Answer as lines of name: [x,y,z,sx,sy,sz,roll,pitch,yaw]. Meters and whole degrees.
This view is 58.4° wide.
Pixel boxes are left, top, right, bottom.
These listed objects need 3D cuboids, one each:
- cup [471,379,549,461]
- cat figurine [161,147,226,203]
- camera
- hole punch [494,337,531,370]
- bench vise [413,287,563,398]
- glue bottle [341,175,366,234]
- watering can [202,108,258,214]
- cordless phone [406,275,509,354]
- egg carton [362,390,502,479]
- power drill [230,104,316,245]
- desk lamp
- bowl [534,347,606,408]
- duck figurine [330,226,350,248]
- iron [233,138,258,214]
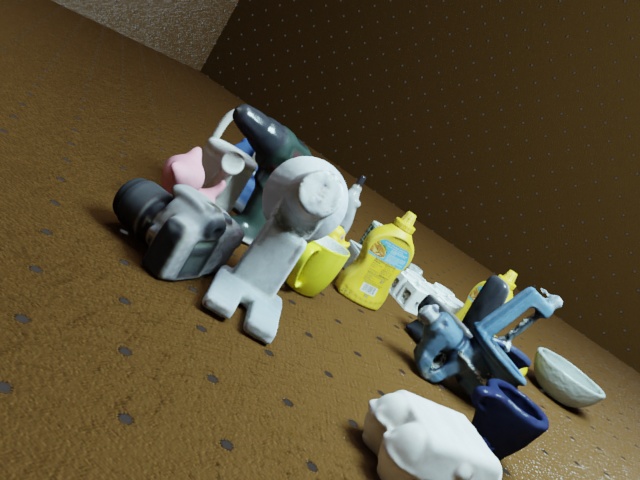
cup: [0.225,0.240,0.745,0.118,0.095,0.091,27,14,-27]
cat figurine: [-0.198,-0.083,0.876,0.067,0.117,0.128,42,15,36]
camera: [-0.183,-0.027,0.737,0.136,0.100,0.143,37,13,16]
hole punch: [0.326,0.220,1.087,0.109,0.091,0.101,32,12,-6]
bench vise: [0.264,0.151,0.893,0.208,0.219,0.121,28,13,-22]
glue bottle: [0.063,-0.083,1.402,0.078,0.173,0.037,33,12,2]
watering can: [-0.159,-0.139,1.010,0.101,0.194,0.172,23,16,-38]
cordless phone: [0.257,0.130,1.038,0.094,0.185,0.147,23,16,-38]
egg carton: [0.118,0.223,0.604,0.151,0.069,0.107,27,14,-25]
power drill: [-0.099,-0.097,0.969,0.231,0.208,0.075,19,18,-47]
desk lamp: [-0.042,-0.006,0.745,0.118,0.213,0.203,31,12,-9]
bowl: [0.540,0.319,1.278,0.167,0.074,0.167,31,12,-7]
duck figurine: [0.010,0.004,1.138,0.105,0.086,0.077,30,13,-13]
iron: [-0.117,-0.119,1.163,0.257,0.141,0.119,42,15,36]
